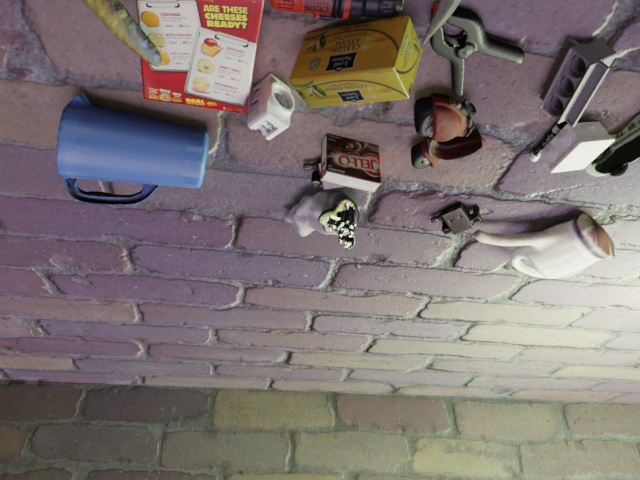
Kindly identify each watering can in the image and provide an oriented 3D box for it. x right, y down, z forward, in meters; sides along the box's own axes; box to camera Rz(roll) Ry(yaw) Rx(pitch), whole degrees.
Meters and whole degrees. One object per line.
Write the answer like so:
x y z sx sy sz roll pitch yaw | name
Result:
0.543 0.013 1.216 0.345 0.106 0.221 23 140 -33 | watering can

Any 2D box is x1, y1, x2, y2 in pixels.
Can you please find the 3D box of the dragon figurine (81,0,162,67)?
-0.358 -0.372 0.585 0.244 0.124 0.401 16 149 26 | dragon figurine

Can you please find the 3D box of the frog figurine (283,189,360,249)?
0.003 -0.057 1.129 0.136 0.123 0.160 18 -179 -41 | frog figurine
